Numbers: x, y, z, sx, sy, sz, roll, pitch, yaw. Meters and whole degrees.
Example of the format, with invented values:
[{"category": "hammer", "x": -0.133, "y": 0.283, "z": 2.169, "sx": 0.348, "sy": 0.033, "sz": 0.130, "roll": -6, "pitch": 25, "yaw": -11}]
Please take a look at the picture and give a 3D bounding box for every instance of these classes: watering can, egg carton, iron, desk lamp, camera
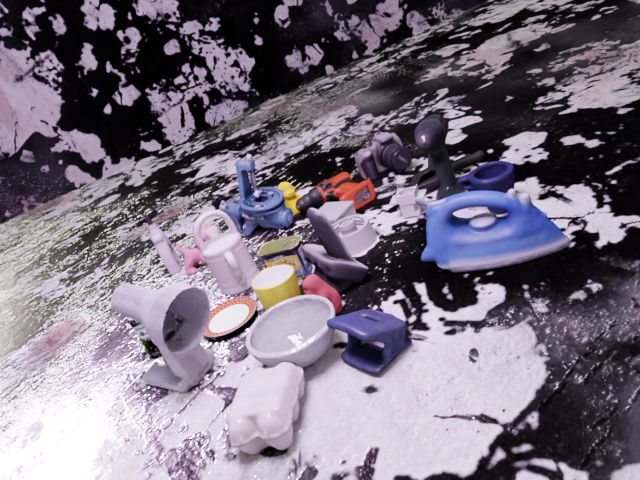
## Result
[{"category": "watering can", "x": -0.226, "y": 0.020, "z": 1.317, "sx": 0.172, "sy": 0.194, "sz": 0.101, "roll": 7, "pitch": 39, "yaw": 47}, {"category": "egg carton", "x": -0.080, "y": 0.256, "z": 0.882, "sx": 0.107, "sy": 0.069, "sz": 0.150, "roll": -15, "pitch": 26, "yaw": 17}, {"category": "iron", "x": 0.304, "y": -0.034, "z": 1.039, "sx": 0.257, "sy": 0.142, "sz": 0.119, "roll": -9, "pitch": 29, "yaw": 27}, {"category": "desk lamp", "x": -0.280, "y": 0.171, "z": 1.046, "sx": 0.202, "sy": 0.214, "sz": 0.118, "roll": -3, "pitch": 32, "yaw": 37}, {"category": "camera", "x": 0.181, "y": -0.236, "z": 1.583, "sx": 0.143, "sy": 0.101, "sz": 0.136, "roll": -28, "pitch": 26, "yaw": -10}]

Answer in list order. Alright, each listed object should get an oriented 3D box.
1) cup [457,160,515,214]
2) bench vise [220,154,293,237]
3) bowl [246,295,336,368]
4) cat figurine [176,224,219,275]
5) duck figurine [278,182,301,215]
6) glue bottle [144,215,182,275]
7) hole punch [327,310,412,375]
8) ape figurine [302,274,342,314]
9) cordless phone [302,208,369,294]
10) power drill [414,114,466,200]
[{"category": "cup", "x": 0.350, "y": -0.101, "z": 1.186, "sx": 0.117, "sy": 0.095, "sz": 0.092, "roll": -9, "pitch": 29, "yaw": 27}, {"category": "bench vise", "x": -0.196, "y": -0.114, "z": 1.523, "sx": 0.207, "sy": 0.220, "sz": 0.121, "roll": -15, "pitch": 27, "yaw": 16}, {"category": "bowl", "x": -0.041, "y": 0.174, "z": 1.002, "sx": 0.167, "sy": 0.075, "sz": 0.167, "roll": -19, "pitch": 26, "yaw": 10}, {"category": "cat figurine", "x": -0.312, "y": 0.013, "z": 1.493, "sx": 0.128, "sy": 0.118, "sz": 0.067, "roll": -22, "pitch": 25, "yaw": 2}, {"category": "duck figurine", "x": -0.090, "y": -0.125, "z": 1.612, "sx": 0.077, "sy": 0.086, "sz": 0.104, "roll": -30, "pitch": 26, "yaw": -13}, {"category": "glue bottle", "x": -0.424, "y": 0.007, "z": 1.533, "sx": 0.037, "sy": 0.173, "sz": 0.078, "roll": -26, "pitch": 25, "yaw": -5}, {"category": "hole punch", "x": 0.079, "y": 0.148, "z": 0.933, "sx": 0.101, "sy": 0.091, "sz": 0.108, "roll": -38, "pitch": 29, "yaw": -28}, {"category": "ape figurine", "x": -0.004, "y": 0.105, "z": 1.085, "sx": 0.076, "sy": 0.092, "sz": 0.078, "roll": -17, "pitch": 26, "yaw": 12}, {"category": "cordless phone", "x": 0.011, "y": 0.004, "z": 1.159, "sx": 0.094, "sy": 0.185, "sz": 0.147, "roll": -33, "pitch": 27, "yaw": -20}, {"category": "power drill", "x": 0.266, "y": -0.179, "z": 1.274, "sx": 0.075, "sy": 0.209, "sz": 0.230, "roll": -13, "pitch": 27, "yaw": 21}]
